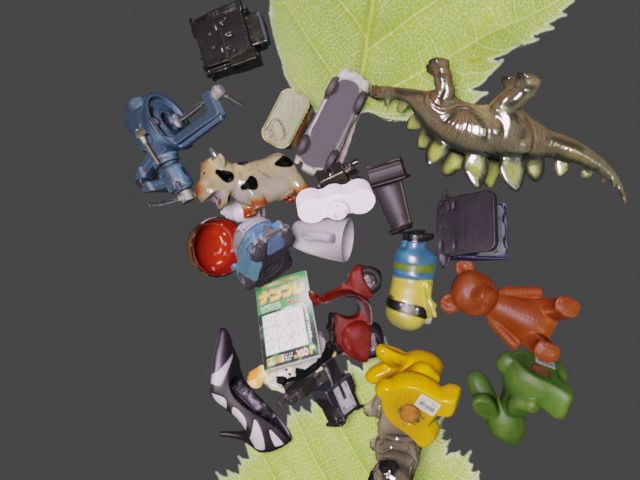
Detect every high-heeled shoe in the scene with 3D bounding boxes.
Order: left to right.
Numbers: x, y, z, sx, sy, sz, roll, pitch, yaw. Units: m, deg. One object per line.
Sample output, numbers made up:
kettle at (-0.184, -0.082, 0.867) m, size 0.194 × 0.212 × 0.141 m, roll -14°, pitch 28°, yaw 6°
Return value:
high-heeled shoe at (-0.131, 0.291, 1.039) m, size 0.145 × 0.086 × 0.248 m, roll -1°, pitch 99°, yaw 4°

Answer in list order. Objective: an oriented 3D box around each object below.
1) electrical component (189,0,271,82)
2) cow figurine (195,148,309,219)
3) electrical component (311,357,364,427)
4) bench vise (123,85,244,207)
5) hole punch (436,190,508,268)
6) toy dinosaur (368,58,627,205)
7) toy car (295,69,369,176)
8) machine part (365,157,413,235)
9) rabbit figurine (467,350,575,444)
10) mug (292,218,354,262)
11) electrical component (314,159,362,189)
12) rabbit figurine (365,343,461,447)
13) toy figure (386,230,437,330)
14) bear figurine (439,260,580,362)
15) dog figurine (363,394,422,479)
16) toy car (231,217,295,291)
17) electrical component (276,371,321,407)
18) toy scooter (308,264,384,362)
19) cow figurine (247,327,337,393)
electrical component at (-0.161, -0.370, 0.995) m, size 0.134 × 0.058 × 0.114 m, roll -17°, pitch 94°, yaw 10°
cow figurine at (-0.130, -0.108, 0.962) m, size 0.195 × 0.085 × 0.127 m, roll -20°, pitch 81°, yaw -31°
electrical component at (0.026, 0.281, 1.010) m, size 0.048 × 0.075 × 0.119 m, roll -22°, pitch 96°, yaw 49°
bench vise at (-0.256, -0.190, 0.986) m, size 0.241 × 0.129 × 0.223 m, roll -29°, pitch 78°, yaw 23°
hole punch at (0.271, -0.019, 0.948) m, size 0.116 × 0.092 × 0.142 m, roll -7°, pitch 76°, yaw 39°
toy dinosaur at (0.302, -0.188, 0.926) m, size 0.472 × 0.105 × 0.198 m, roll 17°, pitch 104°, yaw 15°
toy car at (0.022, -0.212, 0.985) m, size 0.073 × 0.056 × 0.201 m, roll 27°, pitch 99°, yaw -1°
machine part at (0.135, -0.079, 0.988) m, size 0.084 × 0.039 × 0.138 m, roll -13°, pitch 92°, yaw 4°
rabbit figurine at (0.344, 0.291, 0.953) m, size 0.159 × 0.121 × 0.170 m, roll 18°, pitch 112°, yaw -1°
mug at (-0.002, -0.003, 0.983) m, size 0.107 × 0.109 × 0.080 m, roll 5°, pitch 95°, yaw 20°
electrical component at (0.034, -0.101, 0.987) m, size 0.102 × 0.078 × 0.045 m, roll -22°, pitch 64°, yaw 4°
rabbit figurine at (0.162, 0.253, 0.950) m, size 0.162 × 0.173 × 0.121 m, roll 22°, pitch 117°, yaw 14°
toy figure at (0.165, 0.073, 0.975) m, size 0.089 × 0.082 × 0.180 m, roll 1°, pitch 98°, yaw 7°
bear figurine at (0.320, 0.113, 0.936) m, size 0.196 × 0.132 × 0.120 m, roll 28°, pitch 87°, yaw -1°
dog figurine at (0.135, 0.350, 0.948) m, size 0.121 × 0.190 × 0.172 m, roll -9°, pitch 92°, yaw 9°
toy car at (-0.114, 0.013, 0.980) m, size 0.109 × 0.161 × 0.103 m, roll -30°, pitch 65°, yaw -28°
electrical component at (-0.039, 0.286, 1.030) m, size 0.063 × 0.094 × 0.021 m, roll -27°, pitch 96°, yaw 47°
toy scooter at (0.046, 0.138, 0.989) m, size 0.135 × 0.075 × 0.183 m, roll -2°, pitch 94°, yaw -12°
cow figurine at (-0.053, 0.234, 1.015) m, size 0.167 × 0.068 × 0.098 m, roll -41°, pitch 104°, yaw -5°
